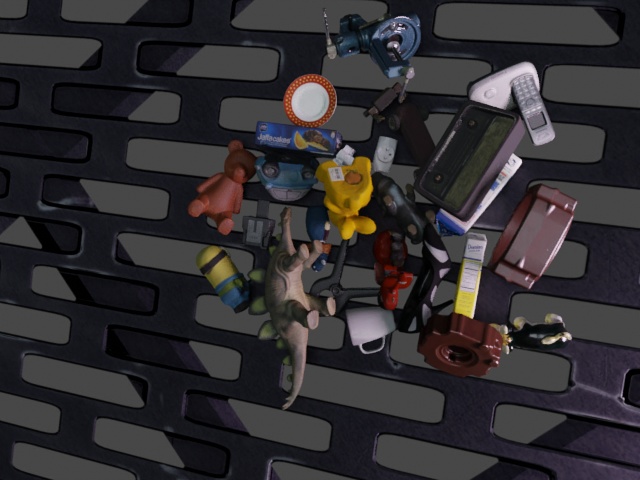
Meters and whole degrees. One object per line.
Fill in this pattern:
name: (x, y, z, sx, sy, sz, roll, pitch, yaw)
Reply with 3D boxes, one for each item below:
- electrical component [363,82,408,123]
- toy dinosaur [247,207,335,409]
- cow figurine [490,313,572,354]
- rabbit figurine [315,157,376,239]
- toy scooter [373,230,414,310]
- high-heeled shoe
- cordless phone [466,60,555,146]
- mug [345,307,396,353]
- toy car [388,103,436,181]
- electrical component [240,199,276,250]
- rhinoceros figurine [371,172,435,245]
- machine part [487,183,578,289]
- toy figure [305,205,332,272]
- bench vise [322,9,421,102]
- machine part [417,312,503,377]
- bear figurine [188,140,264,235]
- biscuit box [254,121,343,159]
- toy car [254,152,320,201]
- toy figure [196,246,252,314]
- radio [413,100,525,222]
electrical component: (0.149, -0.309, 1.216, 0.102, 0.078, 0.045, -43, 101, 4)
toy dinosaur: (-0.068, 0.157, 1.240, 0.199, 0.105, 0.471, -11, 83, 39)
cow figurine: (0.437, 0.206, 1.137, 0.167, 0.098, 0.068, -9, 95, 13)
rabbit figurine: (0.066, -0.079, 1.193, 0.122, 0.173, 0.162, -15, 64, -17)
toy scooter: (0.160, 0.057, 1.169, 0.075, 0.135, 0.184, 4, 75, -8)
high-heeled shoe: (0.211, 0.089, 1.169, 0.145, 0.086, 0.248, -23, 115, -6)
cordless phone: (0.408, -0.274, 1.150, 0.147, 0.089, 0.184, -23, 90, 13)
mug: (0.120, 0.201, 1.226, 0.107, 0.081, 0.109, -15, 88, 5)
toy car: (0.226, -0.210, 1.203, 0.089, 0.053, 0.202, -23, 86, -17)
electrical component: (-0.147, -0.038, 1.304, 0.075, 0.048, 0.119, 12, 95, 13)
rhinoceros figurine: (0.176, -0.078, 1.194, 0.073, 0.112, 0.190, -38, 75, -6)
machine part: (0.425, -0.007, 1.084, 0.087, 0.201, 0.201, 29, 97, 9)
toy figure: (-0.002, -0.004, 1.263, 0.058, 0.064, 0.154, -5, 95, -24)
bench vise: (0.130, -0.417, 1.166, 0.224, 0.128, 0.241, -11, 51, -11)
machine part: (0.294, 0.226, 1.142, 0.180, 0.179, 0.056, 13, 50, 13)
bear figurine: (-0.214, -0.130, 1.283, 0.120, 0.132, 0.196, 35, 104, -17)
biscuit box: (-0.052, -0.236, 1.271, 0.203, 0.063, 0.059, 9, 91, 13)
toy car: (-0.075, -0.144, 1.266, 0.162, 0.109, 0.102, 8, 116, 0)
toy figure: (-0.229, 0.093, 1.304, 0.082, 0.089, 0.180, -34, 80, 6)
radio: (0.304, -0.165, 1.105, 0.131, 0.073, 0.229, 34, 94, 34)
